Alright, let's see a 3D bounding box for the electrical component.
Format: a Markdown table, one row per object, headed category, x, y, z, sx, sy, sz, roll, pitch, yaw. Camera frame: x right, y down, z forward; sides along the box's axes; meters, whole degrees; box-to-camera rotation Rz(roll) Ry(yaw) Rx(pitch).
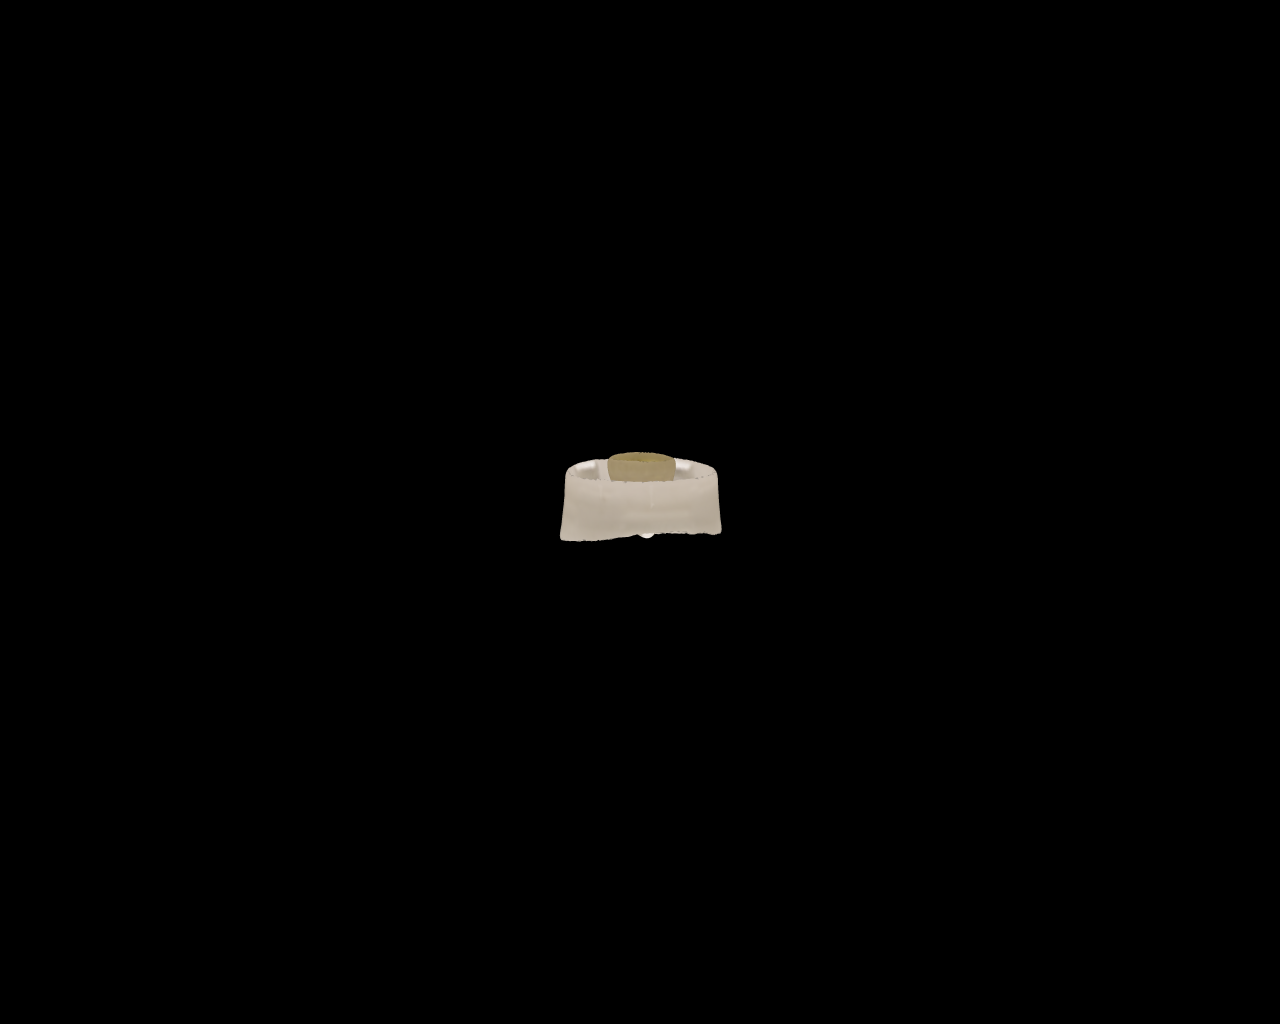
| category | x | y | z | sx | sy | sz | roll | pitch | yaw |
| --- | --- | --- | --- | --- | --- | --- | --- | --- | --- |
| electrical component | 0.001 | -0.003 | 0.650 | 0.099 | 0.064 | 0.099 | 0 | 13 | 0 |
